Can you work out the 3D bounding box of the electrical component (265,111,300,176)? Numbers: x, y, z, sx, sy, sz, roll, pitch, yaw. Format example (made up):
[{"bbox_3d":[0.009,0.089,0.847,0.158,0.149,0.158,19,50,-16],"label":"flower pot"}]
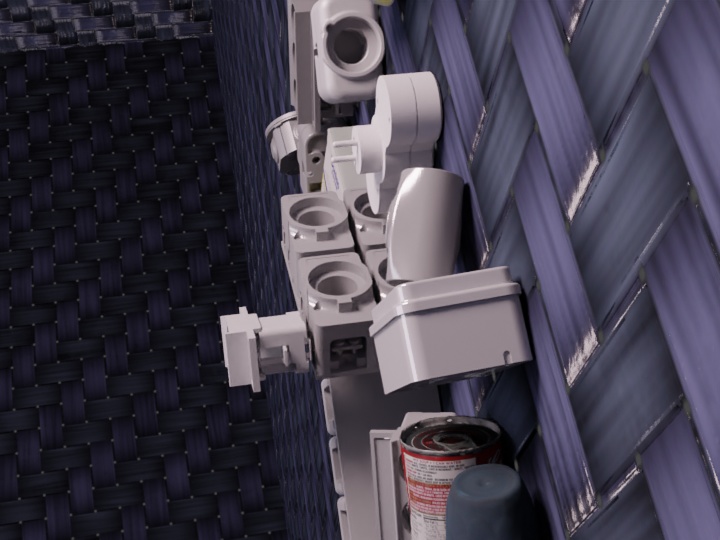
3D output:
[{"bbox_3d":[-0.067,-0.149,1.254,0.080,0.080,0.051,107,149,-68],"label":"electrical component"}]

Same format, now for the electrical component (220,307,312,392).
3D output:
[{"bbox_3d":[-0.071,0.057,0.814,0.081,0.064,0.042,-128,34,-71],"label":"electrical component"}]

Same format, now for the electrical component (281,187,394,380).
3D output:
[{"bbox_3d":[0.000,0.000,0.876,0.186,0.105,0.060,-110,16,-53],"label":"electrical component"}]

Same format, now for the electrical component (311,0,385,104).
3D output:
[{"bbox_3d":[-0.011,-0.198,0.959,0.059,0.054,0.095,-148,52,-78],"label":"electrical component"}]

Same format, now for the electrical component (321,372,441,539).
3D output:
[{"bbox_3d":[0.023,0.156,0.891,0.061,0.089,0.150,124,138,-76],"label":"electrical component"}]

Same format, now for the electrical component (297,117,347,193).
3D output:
[{"bbox_3d":[-0.038,-0.119,1.174,0.059,0.054,0.095,-111,17,-57],"label":"electrical component"}]

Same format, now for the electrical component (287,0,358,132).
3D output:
[{"bbox_3d":[-0.037,-0.212,1.076,0.078,0.063,0.121,-109,15,-51],"label":"electrical component"}]

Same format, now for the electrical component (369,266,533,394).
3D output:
[{"bbox_3d":[0.053,0.040,0.672,0.113,0.078,0.057,127,133,-77],"label":"electrical component"}]

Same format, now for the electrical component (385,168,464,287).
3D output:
[{"bbox_3d":[0.048,-0.023,0.743,0.079,0.044,0.077,40,-123,-72],"label":"electrical component"}]

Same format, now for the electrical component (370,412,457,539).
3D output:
[{"bbox_3d":[0.053,0.172,0.802,0.063,0.079,0.121,-54,-39,-71],"label":"electrical component"}]

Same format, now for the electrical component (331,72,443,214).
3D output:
[{"bbox_3d":[0.015,-0.093,0.820,0.138,0.074,0.052,99,162,-58],"label":"electrical component"}]
